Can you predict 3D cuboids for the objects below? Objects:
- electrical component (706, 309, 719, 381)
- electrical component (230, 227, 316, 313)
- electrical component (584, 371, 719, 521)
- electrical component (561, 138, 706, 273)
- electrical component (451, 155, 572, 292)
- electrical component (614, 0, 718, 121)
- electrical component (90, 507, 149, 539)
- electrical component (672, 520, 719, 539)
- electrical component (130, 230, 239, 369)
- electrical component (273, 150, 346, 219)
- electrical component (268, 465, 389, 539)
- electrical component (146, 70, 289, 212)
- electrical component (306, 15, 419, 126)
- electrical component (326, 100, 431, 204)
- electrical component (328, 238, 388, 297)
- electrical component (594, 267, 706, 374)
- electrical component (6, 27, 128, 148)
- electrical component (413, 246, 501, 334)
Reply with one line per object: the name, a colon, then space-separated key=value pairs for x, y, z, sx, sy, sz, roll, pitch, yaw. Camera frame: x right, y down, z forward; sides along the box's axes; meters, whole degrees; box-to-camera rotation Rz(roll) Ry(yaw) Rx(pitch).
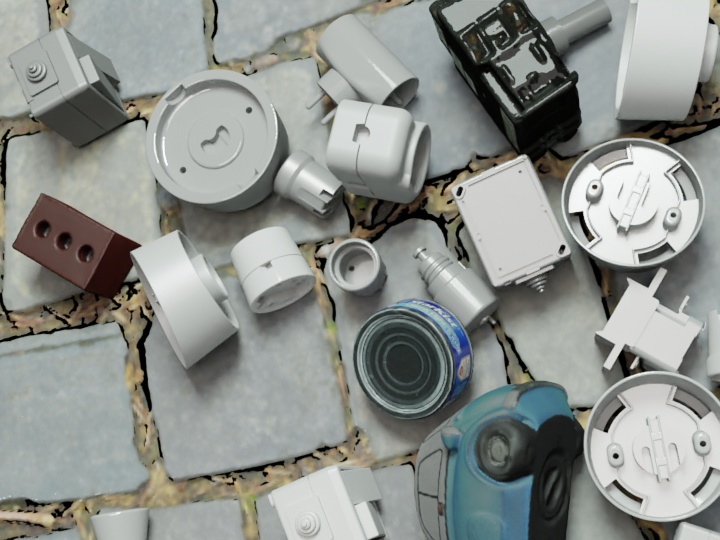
electrical component: x=0.263 y=0.053 z=0.754 sx=0.040 sy=0.040 sz=0.046 roll=-2 pitch=73 yaw=13
electrical component: x=-0.069 y=-0.001 z=0.832 sx=0.055 sy=0.055 sz=0.047 roll=-30 pitch=70 yaw=6
electrical component: x=0.205 y=0.122 z=0.739 sx=0.099 sy=0.064 sz=0.099 roll=-2 pitch=79 yaw=12
electrical component: x=0.196 y=-0.045 z=0.774 sx=0.099 sy=0.064 sz=0.099 roll=-2 pitch=79 yaw=12
electrical component: x=0.115 y=-0.027 z=0.795 sx=0.062 sy=0.061 sz=0.096 roll=-24 pitch=83 yaw=8
electrical component: x=0.222 y=-0.158 z=0.771 sx=0.060 sy=0.108 sz=0.108 roll=8 pitch=81 yaw=8
electrical component: x=-0.180 y=0.212 z=0.820 sx=0.045 sy=0.045 sz=0.055 roll=-11 pitch=77 yaw=11
electrical component: x=0.206 y=0.210 z=0.731 sx=0.076 sy=0.047 sz=0.083 roll=17 pitch=83 yaw=15
electrical component: x=-0.138 y=0.021 z=0.823 sx=0.064 sy=0.099 sz=0.099 roll=-31 pitch=74 yaw=-1
electrical component: x=-0.038 y=-0.066 z=0.845 sx=0.046 sy=0.040 sz=0.040 roll=33 pitch=88 yaw=11
electrical component: x=-0.019 y=0.175 z=0.763 sx=0.061 sy=0.096 sz=0.061 roll=-25 pitch=75 yaw=7
electrical component: x=-0.108 y=-0.098 z=0.856 sx=0.108 sy=0.060 sz=0.108 roll=-3 pitch=79 yaw=13
electrical component: x=-0.007 y=-0.148 z=0.851 sx=0.079 sy=0.044 sz=0.077 roll=-43 pitch=73 yaw=2
electrical component: x=0.018 y=-0.087 z=0.807 sx=0.059 sy=0.095 sz=0.053 roll=12 pitch=82 yaw=15
electrical component: x=0.000 y=0.000 z=0.819 sx=0.040 sy=0.046 sz=0.040 roll=-2 pitch=79 yaw=12
electrical component: x=0.206 y=0.043 z=0.766 sx=0.064 sy=0.042 sz=0.081 roll=30 pitch=88 yaw=15
electrical component: x=-0.237 y=-0.152 z=0.877 sx=0.061 sy=0.096 sz=0.061 roll=-28 pitch=74 yaw=5
electrical component: x=0.070 y=0.013 z=0.804 sx=0.040 sy=0.040 sz=0.078 roll=-43 pitch=73 yaw=2
